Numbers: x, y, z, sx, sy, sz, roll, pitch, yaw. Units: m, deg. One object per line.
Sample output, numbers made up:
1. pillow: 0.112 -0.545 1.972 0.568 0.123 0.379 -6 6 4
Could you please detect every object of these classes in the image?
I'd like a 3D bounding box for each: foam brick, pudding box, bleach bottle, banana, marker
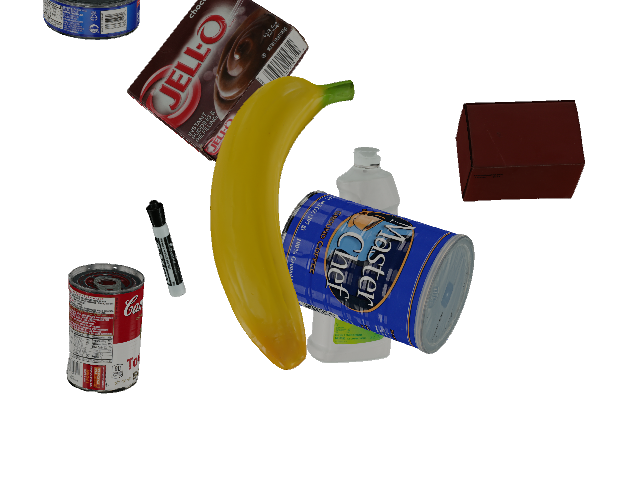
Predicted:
1. foam brick: 0.136 -0.061 0.732 0.078 0.051 0.053 -1 -24 -1
2. pudding box: -0.076 -0.127 0.793 0.090 0.113 0.039 38 -2 29
3. bleach bottle: 0.041 0.016 1.261 0.102 0.251 0.068 -2 16 -17
4. banana: -0.027 -0.024 0.588 0.069 0.197 0.037 9 -32 3
5. marker: -0.174 0.009 1.204 0.020 0.121 0.020 -8 30 5

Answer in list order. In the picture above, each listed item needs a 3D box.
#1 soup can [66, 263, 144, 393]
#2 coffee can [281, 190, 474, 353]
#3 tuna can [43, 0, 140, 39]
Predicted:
1. soup can: -0.198 0.080 0.977 0.068 0.102 0.068 6 18 -2
2. coffee can: 0.046 0.025 0.907 0.140 0.103 0.102 18 8 25
3. tuna can: -0.203 -0.209 0.947 0.086 0.034 0.086 5 33 -4
